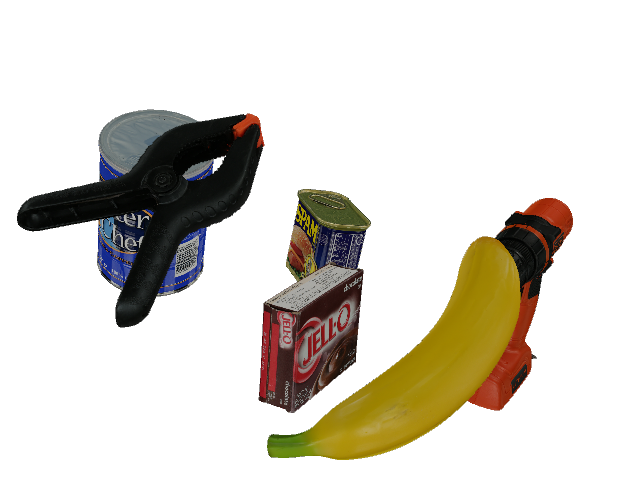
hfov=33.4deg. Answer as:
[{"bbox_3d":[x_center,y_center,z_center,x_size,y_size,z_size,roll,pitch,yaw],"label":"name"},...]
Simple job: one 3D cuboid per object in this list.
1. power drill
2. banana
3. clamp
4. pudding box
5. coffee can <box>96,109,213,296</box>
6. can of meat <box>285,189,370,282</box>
[{"bbox_3d":[0.179,0.065,1.015,0.057,0.188,0.184,23,30,22],"label":"power drill"},{"bbox_3d":[0.059,0.054,0.549,0.070,0.037,0.197,22,43,34],"label":"banana"},{"bbox_3d":[-0.113,-0.031,0.708,0.120,0.171,0.039,35,-28,16],"label":"clamp"},{"bbox_3d":[-0.007,0.077,0.884,0.039,0.090,0.113,15,24,24],"label":"pudding box"},{"bbox_3d":[-0.153,-0.034,0.980,0.102,0.140,0.103,6,39,-5],"label":"coffee can"},{"bbox_3d":[0.005,0.004,1.102,0.057,0.084,0.102,4,21,-21],"label":"can of meat"}]
